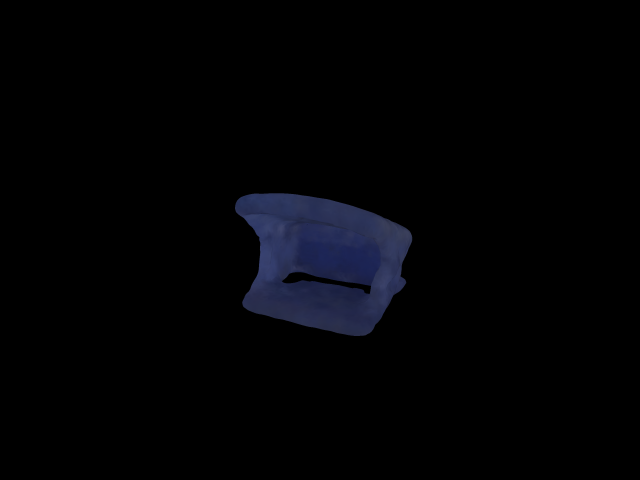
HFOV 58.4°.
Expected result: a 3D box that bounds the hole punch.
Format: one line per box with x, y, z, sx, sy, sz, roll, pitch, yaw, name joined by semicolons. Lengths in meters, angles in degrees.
0.004;0.001;0.400;0.108;0.091;0.101;9;24;22;hole punch
